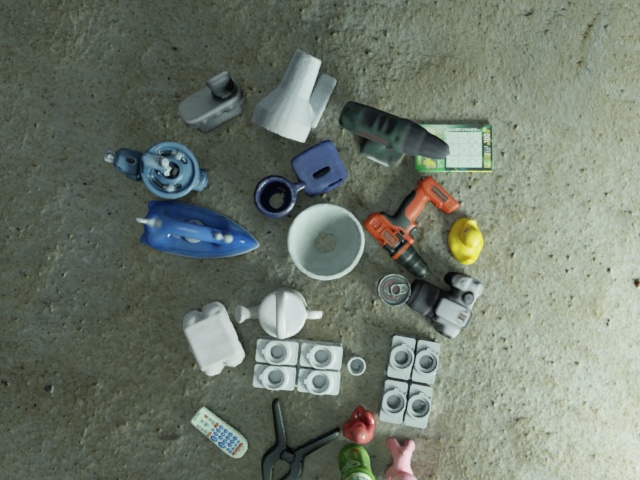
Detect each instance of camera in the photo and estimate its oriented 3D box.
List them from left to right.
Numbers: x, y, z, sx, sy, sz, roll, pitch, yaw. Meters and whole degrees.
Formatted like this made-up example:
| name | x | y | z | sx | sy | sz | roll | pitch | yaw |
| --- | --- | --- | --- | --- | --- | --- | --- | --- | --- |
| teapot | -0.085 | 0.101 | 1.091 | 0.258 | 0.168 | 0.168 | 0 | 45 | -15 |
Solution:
| name | x | y | z | sx | sy | sz | roll | pitch | yaw |
| --- | --- | --- | --- | --- | --- | --- | --- | --- | --- |
| camera | 0.265 | 0.127 | 1.247 | 0.137 | 0.101 | 0.143 | 27 | 88 | 1 |

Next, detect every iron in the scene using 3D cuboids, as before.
| name | x | y | z | sx | sy | sz | roll | pitch | yaw |
| --- | --- | --- | --- | --- | --- | --- | --- | --- | --- |
| iron | -0.262 | -0.018 | 1.228 | 0.258 | 0.141 | 0.119 | 11 | 88 | 0 |

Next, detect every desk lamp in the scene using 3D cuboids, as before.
| name | x | y | z | sx | sy | sz | roll | pitch | yaw |
| --- | --- | --- | --- | --- | --- | --- | --- | --- | --- |
| desk lamp | -0.051 | -0.298 | 1.202 | 0.118 | 0.213 | 0.203 | 24 | 88 | 1 |

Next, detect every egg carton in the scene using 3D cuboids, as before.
| name | x | y | z | sx | sy | sz | roll | pitch | yaw |
| --- | --- | --- | --- | --- | --- | --- | --- | --- | --- |
| egg carton | -0.235 | 0.217 | 1.256 | 0.107 | 0.069 | 0.150 | -25 | 88 | -1 |

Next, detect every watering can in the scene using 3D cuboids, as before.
| name | x | y | z | sx | sy | sz | roll | pitch | yaw |
| --- | --- | --- | --- | --- | --- | --- | --- | --- | --- |
| watering can | -0.086 | 0.156 | 1.197 | 0.173 | 0.194 | 0.101 | -21 | 88 | -1 |

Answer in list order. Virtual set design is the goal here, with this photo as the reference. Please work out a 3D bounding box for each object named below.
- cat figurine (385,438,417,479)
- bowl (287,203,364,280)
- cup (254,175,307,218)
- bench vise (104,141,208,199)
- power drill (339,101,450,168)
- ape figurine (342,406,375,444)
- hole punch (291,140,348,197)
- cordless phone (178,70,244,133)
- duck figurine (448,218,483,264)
| name | x | y | z | sx | sy | sz | roll | pitch | yaw |
| --- | --- | --- | --- | --- | --- | --- | --- | --- | --- |
| cat figurine | 0.178 | 0.503 | 1.225 | 0.067 | 0.117 | 0.128 | 0 | 88 | 0 |
| bowl | 0.012 | 0.005 | 1.262 | 0.167 | 0.074 | 0.167 | 0 | 88 | 0 |
| cup | -0.084 | -0.097 | 1.255 | 0.118 | 0.095 | 0.092 | -25 | 88 | -1 |
| bench vise | -0.354 | -0.146 | 1.192 | 0.207 | 0.219 | 0.121 | -5 | 88 | 0 |
| power drill | 0.149 | -0.213 | 1.204 | 0.229 | 0.208 | 0.076 | 23 | 88 | 1 |
| ape figurine | 0.086 | 0.411 | 1.240 | 0.078 | 0.092 | 0.076 | -17 | 88 | -1 |
| hole punch | 0.001 | -0.156 | 1.259 | 0.108 | 0.091 | 0.101 | -29 | 88 | -1 |
| cordless phone | -0.240 | -0.307 | 1.216 | 0.147 | 0.185 | 0.094 | -33 | 88 | -1 |
| duck figurine | 0.327 | 0.002 | 1.259 | 0.077 | 0.086 | 0.105 | 0 | 88 | 0 |
